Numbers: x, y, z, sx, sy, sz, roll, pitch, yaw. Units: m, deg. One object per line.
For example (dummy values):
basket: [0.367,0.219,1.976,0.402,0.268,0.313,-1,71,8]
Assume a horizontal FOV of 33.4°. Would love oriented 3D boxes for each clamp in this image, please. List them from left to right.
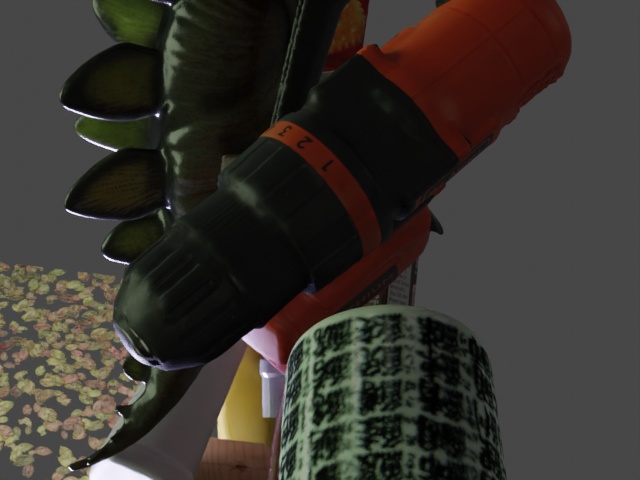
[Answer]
clamp: [-0.011,-0.163,0.556,0.210,0.164,0.036,-45,19,12]

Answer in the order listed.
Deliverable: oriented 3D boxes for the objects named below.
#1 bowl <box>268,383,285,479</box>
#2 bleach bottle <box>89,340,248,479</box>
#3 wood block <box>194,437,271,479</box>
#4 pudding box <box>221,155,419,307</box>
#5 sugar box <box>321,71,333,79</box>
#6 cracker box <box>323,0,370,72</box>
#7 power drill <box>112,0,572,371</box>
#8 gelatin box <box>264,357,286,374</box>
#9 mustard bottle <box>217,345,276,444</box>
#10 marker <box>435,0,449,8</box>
bowl: [0.009,0.131,0.528,0.162,0.055,0.162,-173,90,-82]
bleach bottle: [-0.083,0.076,0.796,0.250,0.068,0.103,-65,8,-31]
wood block: [-0.055,0.224,0.757,0.206,0.090,0.090,-117,36,-76]
pudding box: [-0.004,0.001,0.557,0.039,0.114,0.090,19,-106,-59]
sugar box: [-0.020,-0.077,0.802,0.176,0.048,0.093,-160,61,-69]
cracker box: [0.004,-0.235,0.836,0.164,0.072,0.214,-149,68,-80]
power drill: [0.002,-0.004,0.412,0.184,0.057,0.188,-38,-7,-16]
gelatin box: [-0.014,0.061,0.778,0.089,0.030,0.073,-154,73,-70]
mustard bottle: [-0.066,0.111,0.904,0.096,0.058,0.191,-144,49,-86]
marker: [0.071,-0.108,0.446,0.121,0.020,0.020,-156,74,-81]
